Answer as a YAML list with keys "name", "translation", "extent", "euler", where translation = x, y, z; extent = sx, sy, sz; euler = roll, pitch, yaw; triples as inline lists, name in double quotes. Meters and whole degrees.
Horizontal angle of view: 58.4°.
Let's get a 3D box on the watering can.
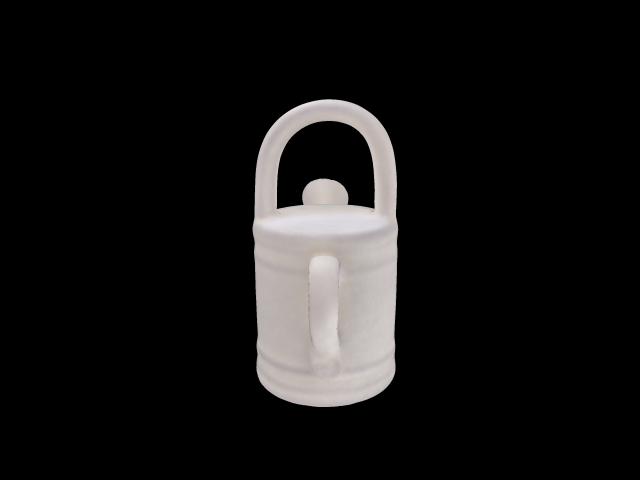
- name: "watering can"
  translation: [0.001, 0.001, 0.400]
  extent: [0.101, 0.194, 0.172]
  euler: [-6, 16, -21]
